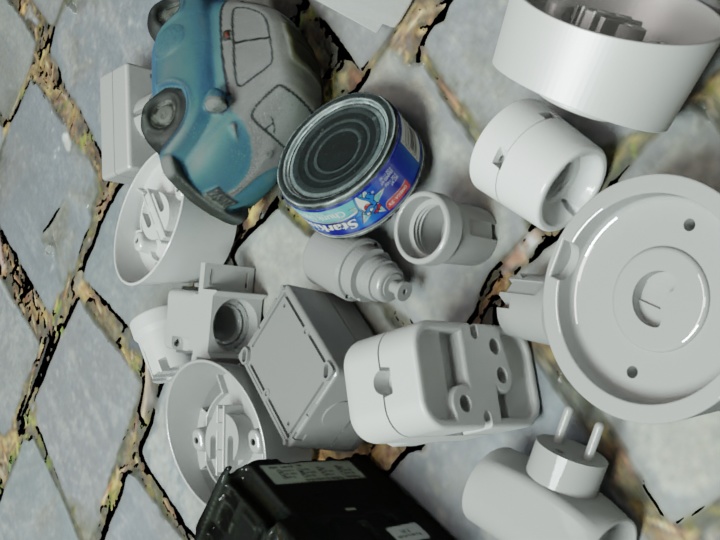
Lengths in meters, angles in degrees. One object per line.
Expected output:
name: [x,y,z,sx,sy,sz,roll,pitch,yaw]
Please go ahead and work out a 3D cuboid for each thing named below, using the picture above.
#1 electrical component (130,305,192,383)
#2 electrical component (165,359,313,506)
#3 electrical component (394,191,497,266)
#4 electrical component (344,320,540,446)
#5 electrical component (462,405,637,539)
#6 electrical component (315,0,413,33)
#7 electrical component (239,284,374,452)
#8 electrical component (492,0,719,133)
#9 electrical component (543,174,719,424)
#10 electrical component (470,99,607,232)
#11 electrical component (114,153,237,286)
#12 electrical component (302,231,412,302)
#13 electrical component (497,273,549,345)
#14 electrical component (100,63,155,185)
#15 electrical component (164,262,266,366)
electrical component: [-0.141,0.054,0.780,0.040,0.040,0.046,-36,67,36]
electrical component: [-0.079,0.108,0.692,0.099,0.064,0.099,-7,80,44]
electrical component: [0.048,-0.021,0.594,0.040,0.046,0.040,-7,80,44]
electrical component: [0.040,0.060,0.558,0.059,0.095,0.053,-21,71,42]
electrical component: [0.098,0.107,0.530,0.077,0.044,0.079,27,104,43]
electrical component: [-0.014,-0.188,0.641,0.061,0.096,0.061,50,119,36]
electrical component: [-0.025,0.056,0.652,0.061,0.061,0.096,-58,43,23]
electrical component: [0.114,-0.107,0.506,0.099,0.099,0.064,40,119,40]
electrical component: [0.144,0.014,0.484,0.108,0.060,0.108,-7,80,44]
electrical component: [0.092,-0.052,0.550,0.047,0.055,0.055,42,114,35]
electrical component: [-0.135,-0.036,0.766,0.099,0.064,0.099,-7,81,44]
electrical component: [0.000,0.000,0.644,0.078,0.040,0.040,26,103,43]
electrical component: [0.098,0.021,0.545,0.046,0.040,0.040,8,91,50]
electrical component: [-0.154,-0.112,0.806,0.076,0.047,0.083,-14,75,43]
electrical component: [-0.102,0.036,0.740,0.064,0.042,0.081,4,87,47]
